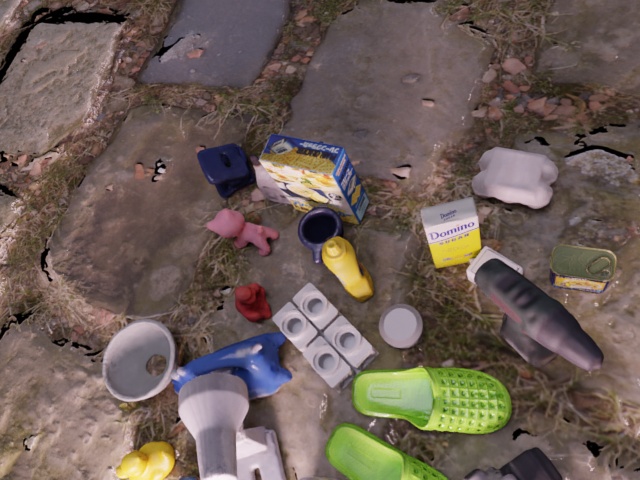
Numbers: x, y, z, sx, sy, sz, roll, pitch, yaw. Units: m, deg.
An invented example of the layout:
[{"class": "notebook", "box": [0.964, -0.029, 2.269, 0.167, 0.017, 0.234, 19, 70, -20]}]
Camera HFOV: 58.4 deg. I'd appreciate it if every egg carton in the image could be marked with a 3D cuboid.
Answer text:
[{"class": "egg carton", "box": [0.374, -0.119, 1.102, 0.150, 0.069, 0.107, 14, 72, 23]}]

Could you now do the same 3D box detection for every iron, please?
[{"class": "iron", "box": [-0.191, 0.245, 1.083, 0.258, 0.142, 0.118, -18, 62, 10]}]

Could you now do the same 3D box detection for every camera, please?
[{"class": "camera", "box": [0.309, 0.395, 0.874, 0.137, 0.101, 0.143, -36, 61, 0]}]

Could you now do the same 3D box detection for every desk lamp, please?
[{"class": "desk lamp", "box": [-0.150, 0.348, 0.982, 0.118, 0.214, 0.203, -23, 61, 7]}]

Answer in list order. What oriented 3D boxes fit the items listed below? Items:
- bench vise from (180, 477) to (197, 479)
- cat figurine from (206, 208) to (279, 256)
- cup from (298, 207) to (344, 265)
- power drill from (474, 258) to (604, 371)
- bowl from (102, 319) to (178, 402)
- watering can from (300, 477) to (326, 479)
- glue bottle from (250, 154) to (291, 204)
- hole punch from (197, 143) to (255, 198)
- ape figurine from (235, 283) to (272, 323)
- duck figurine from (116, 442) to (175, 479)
[{"class": "bench vise", "box": [-0.227, 0.487, 0.941, 0.121, 0.220, 0.206, -45, 61, -5]}, {"class": "cat figurine", "box": [-0.168, -0.026, 1.212, 0.127, 0.118, 0.067, 12, 71, 23]}, {"class": "cup", "box": [0.011, 0.004, 1.152, 0.091, 0.095, 0.118, -3, 66, 17]}, {"class": "power drill", "box": [0.345, 0.134, 0.917, 0.075, 0.209, 0.229, -41, 61, -3]}, {"class": "bowl", "box": [-0.354, 0.251, 1.173, 0.167, 0.075, 0.167, -7, 65, 15]}, {"class": "watering can", "box": [-0.017, 0.431, 0.911, 0.172, 0.194, 0.101, -13, 63, 12]}, {"class": "glue bottle", "box": [-0.107, -0.131, 1.207, 0.078, 0.173, 0.037, 12, 71, 23]}, {"class": "hole punch", "box": [-0.214, -0.170, 1.307, 0.101, 0.091, 0.108, -30, 61, 3]}, {"class": "ape figurine", "box": [-0.142, 0.120, 1.152, 0.076, 0.092, 0.078, 12, 71, 23]}, {"class": "duck figurine", "box": [-0.334, 0.421, 1.083, 0.104, 0.086, 0.077, -29, 61, 4]}]
